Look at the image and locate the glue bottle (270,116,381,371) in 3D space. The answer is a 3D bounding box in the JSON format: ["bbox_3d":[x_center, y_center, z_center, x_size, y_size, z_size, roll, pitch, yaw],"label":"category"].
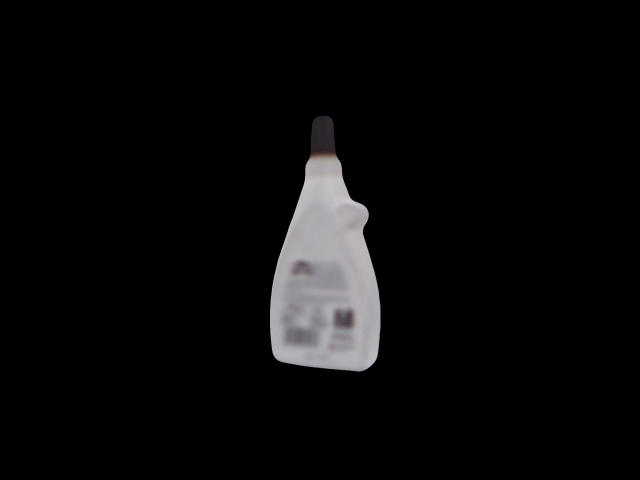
[{"bbox_3d":[0.004,0.001,0.400,0.078,0.173,0.037,2,7,20],"label":"glue bottle"}]
